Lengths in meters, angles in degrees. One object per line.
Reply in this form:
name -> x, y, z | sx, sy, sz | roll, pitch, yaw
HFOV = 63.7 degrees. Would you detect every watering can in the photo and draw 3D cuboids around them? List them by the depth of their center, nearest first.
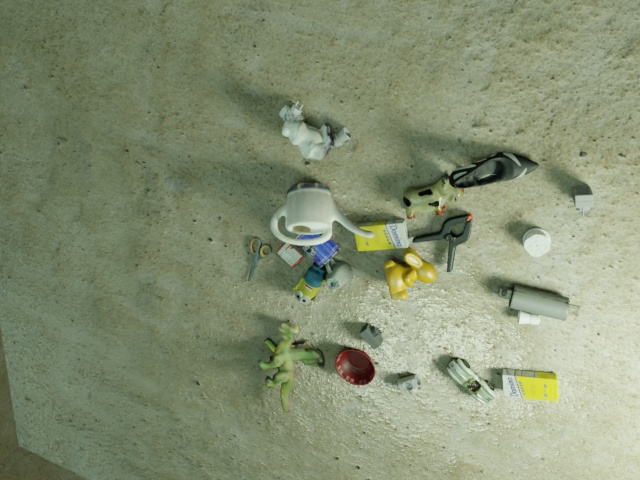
watering can -> 0.005, -0.087, 1.735 | 0.347, 0.229, 0.102 | -2, -25, 4

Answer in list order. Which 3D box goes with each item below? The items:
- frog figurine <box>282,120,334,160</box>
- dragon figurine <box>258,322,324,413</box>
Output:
frog figurine -> -0.047, -0.324, 1.670 | 0.159, 0.140, 0.120 | 0, -27, -15
dragon figurine -> -0.101, 0.505, 2.067 | 0.242, 0.405, 0.124 | -14, 16, 18
